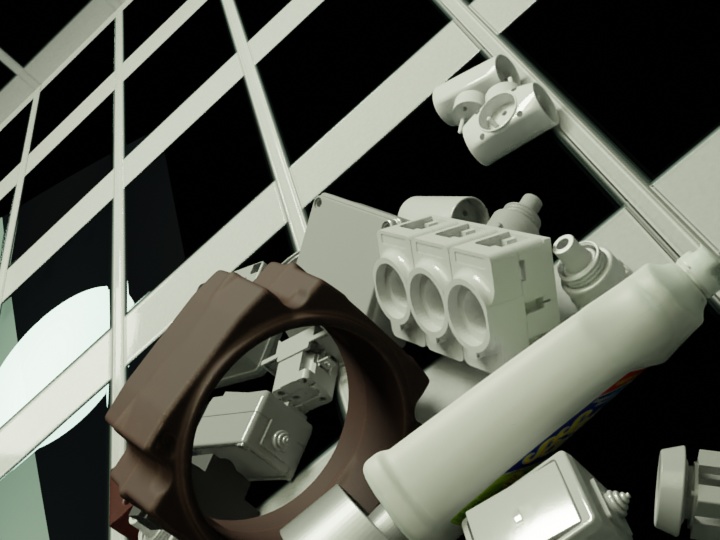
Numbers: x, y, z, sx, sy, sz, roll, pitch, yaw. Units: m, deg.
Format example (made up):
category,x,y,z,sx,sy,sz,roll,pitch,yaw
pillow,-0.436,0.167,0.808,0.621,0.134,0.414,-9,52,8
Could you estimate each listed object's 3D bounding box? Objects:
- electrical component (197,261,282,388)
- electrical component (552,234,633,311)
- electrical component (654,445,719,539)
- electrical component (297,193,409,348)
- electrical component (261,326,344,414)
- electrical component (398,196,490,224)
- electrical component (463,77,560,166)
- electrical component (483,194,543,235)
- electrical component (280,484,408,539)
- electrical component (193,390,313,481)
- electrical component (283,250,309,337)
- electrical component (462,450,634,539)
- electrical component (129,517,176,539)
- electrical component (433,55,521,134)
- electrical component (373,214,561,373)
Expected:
category,x,y,z,sx,sy,sz,roll,pitch,yaw
electrical component,-0.130,0.058,1.079,0.109,0.056,0.108,-18,40,41
electrical component,0.160,0.000,0.758,0.048,0.062,0.048,-33,32,24
electrical component,0.186,0.119,0.570,0.055,0.066,0.048,5,50,14
electrical component,0.000,0.000,0.919,0.109,0.056,0.108,22,99,46
electrical component,-0.046,0.089,0.945,0.081,0.042,0.063,-29,35,31
electrical component,0.064,-0.028,0.940,0.077,0.044,0.079,6,59,56
electrical component,0.135,-0.145,0.982,0.077,0.044,0.079,-30,44,28
electrical component,0.126,-0.034,0.866,0.048,0.048,0.062,-2,45,52
electrical component,0.007,0.185,0.692,0.060,0.108,0.108,-44,28,-7
electrical component,-0.088,0.139,0.916,0.096,0.062,0.061,-13,43,45
electrical component,-0.041,0.017,1.029,0.099,0.064,0.099,-28,23,13
electrical component,0.114,0.154,0.630,0.096,0.061,0.061,-39,30,14
electrical component,-0.169,0.224,0.919,0.048,0.062,0.048,-33,32,24
electrical component,0.111,-0.162,1.044,0.077,0.043,0.079,-23,37,37
electrical component,0.075,0.016,0.805,0.062,0.089,0.150,-18,17,-27
